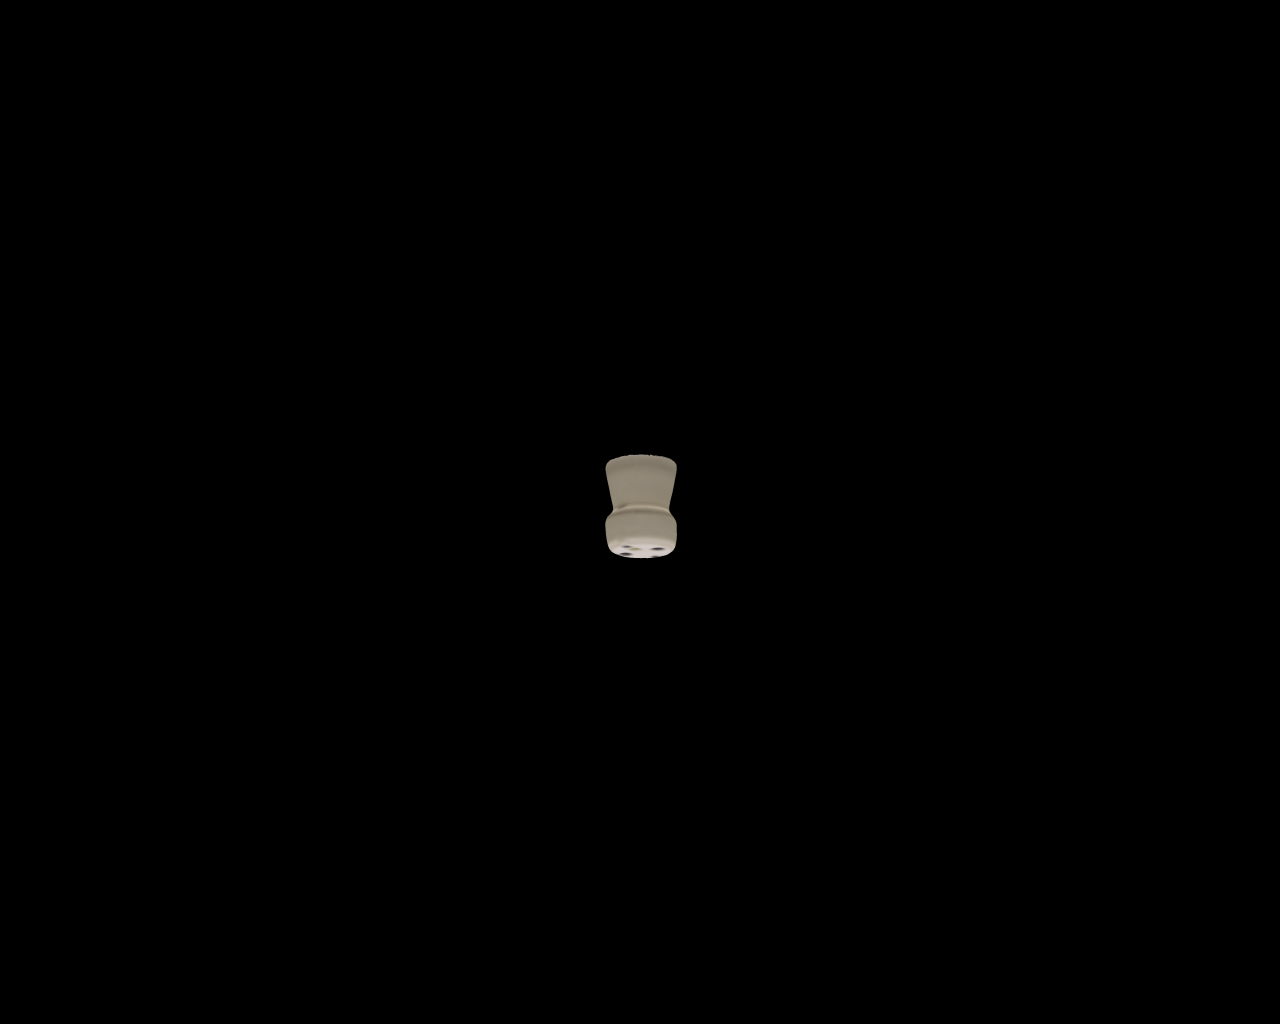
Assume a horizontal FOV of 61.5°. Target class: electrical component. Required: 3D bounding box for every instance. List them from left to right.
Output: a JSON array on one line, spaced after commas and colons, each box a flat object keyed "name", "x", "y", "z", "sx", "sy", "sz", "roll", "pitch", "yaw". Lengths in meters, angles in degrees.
[{"name": "electrical component", "x": 0.001, "y": -0.003, "z": 0.650, "sx": 0.045, "sy": 0.055, "sz": 0.045, "roll": 0, "pitch": -15, "yaw": 0}]
